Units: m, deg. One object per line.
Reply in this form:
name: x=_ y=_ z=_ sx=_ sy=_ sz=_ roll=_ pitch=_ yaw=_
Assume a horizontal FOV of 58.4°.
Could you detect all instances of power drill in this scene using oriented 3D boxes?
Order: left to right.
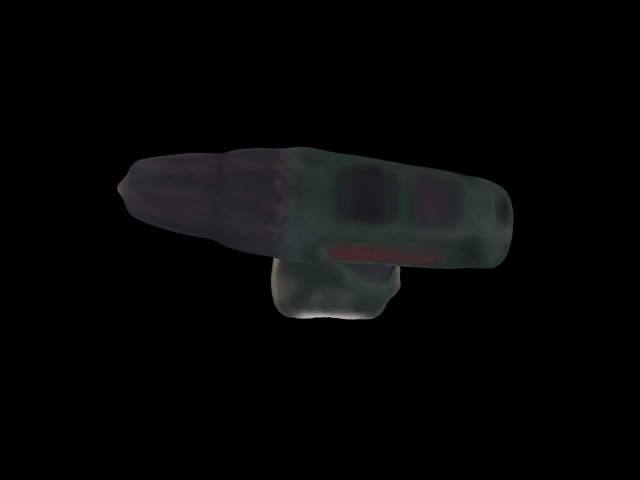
power drill: x=0.004 y=0.001 z=0.400 sx=0.229 sy=0.208 sz=0.075 roll=0 pitch=73 yaw=0
